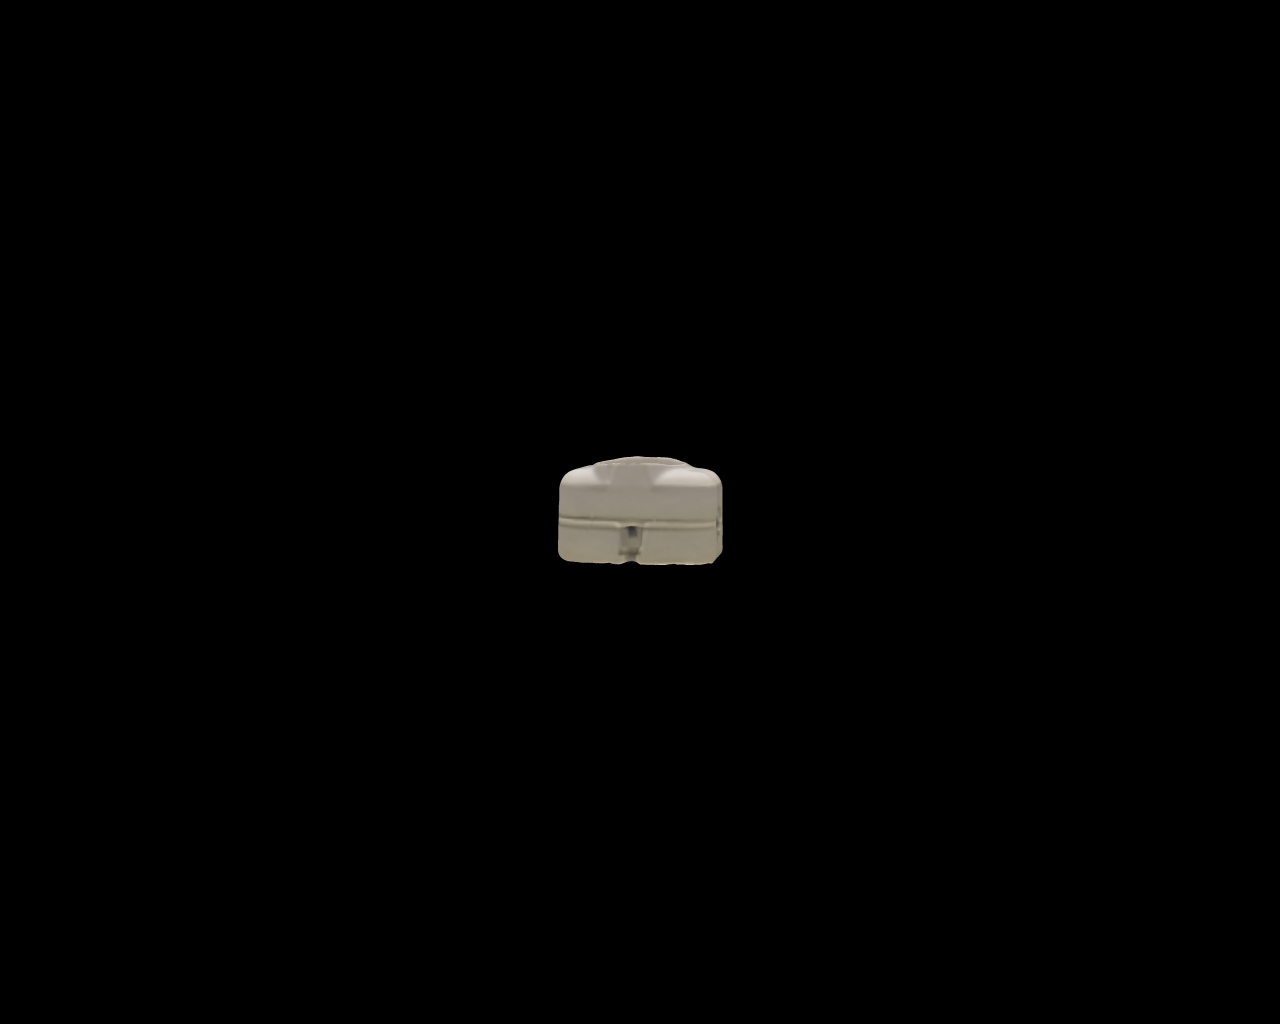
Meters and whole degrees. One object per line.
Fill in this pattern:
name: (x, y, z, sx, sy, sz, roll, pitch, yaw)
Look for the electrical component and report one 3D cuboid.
electrical component: (0.001, -0.003, 0.650, 0.095, 0.059, 0.054, 2, 8, 14)
